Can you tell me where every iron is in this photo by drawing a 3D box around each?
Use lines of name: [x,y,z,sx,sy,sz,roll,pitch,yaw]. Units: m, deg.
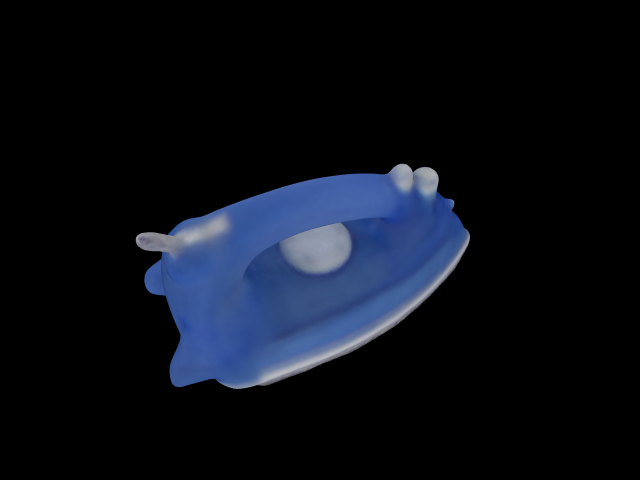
iron: [0.004,0.001,0.400,0.258,0.141,0.118,-20,59,-12]
